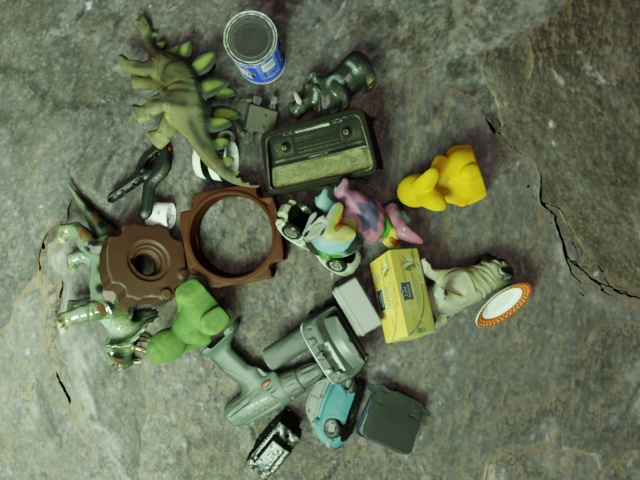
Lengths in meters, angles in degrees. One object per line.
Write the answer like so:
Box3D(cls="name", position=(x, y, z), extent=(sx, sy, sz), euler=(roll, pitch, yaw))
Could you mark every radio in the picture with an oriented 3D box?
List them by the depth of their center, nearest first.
Box3D(cls="radio", position=(0.001, -0.173, 1.072), extent=(0.230, 0.073, 0.131), euler=(-10, 89, 17))

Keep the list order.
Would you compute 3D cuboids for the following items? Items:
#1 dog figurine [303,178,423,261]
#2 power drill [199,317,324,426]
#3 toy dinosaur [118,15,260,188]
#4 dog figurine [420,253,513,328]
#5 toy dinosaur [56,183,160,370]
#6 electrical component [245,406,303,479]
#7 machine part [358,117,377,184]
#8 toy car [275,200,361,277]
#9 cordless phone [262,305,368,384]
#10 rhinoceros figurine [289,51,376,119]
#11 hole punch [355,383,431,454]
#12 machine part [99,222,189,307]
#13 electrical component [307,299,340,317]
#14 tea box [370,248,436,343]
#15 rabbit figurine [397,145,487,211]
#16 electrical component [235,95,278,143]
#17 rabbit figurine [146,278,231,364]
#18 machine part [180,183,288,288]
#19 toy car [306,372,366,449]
Box3D(cls="dog figurine", position=(0.092, -0.016, 1.049), extent=(0.219, 0.108, 0.191), euler=(29, 59, -21))
Box3D(cls="power drill", position=(-0.133, 0.262, 1.118), extent=(0.232, 0.086, 0.207), euler=(-40, 96, 9))
Box3D(cls="toy dinosaur", position=(-0.266, -0.273, 1.066), extent=(0.199, 0.105, 0.471), euler=(-25, 73, 0))
Box3D(cls="dog figurine", position=(0.285, 0.111, 1.091), extent=(0.190, 0.172, 0.121), euler=(-2, 56, -22))
Box3D(cls="toy dinosaur", position=(-0.434, 0.072, 1.113), extent=(0.192, 0.131, 0.404), euler=(-2, 84, -14))
Box3D(cls="electrical component", position=(-0.091, 0.412, 1.090), extent=(0.058, 0.134, 0.115), euler=(37, 91, 1))
Box3D(cls="machine part", position=(0.079, -0.191, 1.112), extent=(0.084, 0.039, 0.138), euler=(14, 94, 8))
Box3D(cls="toy car", position=(-0.002, -0.003, 1.086), extent=(0.201, 0.056, 0.073), euler=(36, 58, -14))
Box3D(cls="cordless phone", position=(-0.012, 0.229, 1.057), extent=(0.184, 0.089, 0.146), euler=(-31, 90, 5))
Box3D(cls="rhinoceros figurine", position=(0.025, -0.307, 1.093), extent=(0.190, 0.073, 0.112), euler=(-37, 91, 3))
Box3D(cls="hole punch", position=(0.143, 0.372, 1.110), extent=(0.142, 0.092, 0.116), euler=(23, 64, 5))
Box3D(cls="machine part", position=(-0.350, 0.048, 1.074), extent=(0.179, 0.056, 0.179), euler=(16, 61, -31))
Box3D(cls="electrical component", position=(0.002, 0.178, 1.121), extent=(0.075, 0.048, 0.119), euler=(22, 92, 2))
Box3D(cls="tea box", position=(0.160, 0.110, 1.057), extent=(0.068, 0.098, 0.169), euler=(-5, 71, -21))
Box3D(cls="rabbit figurine", position=(0.235, -0.104, 1.064), extent=(0.173, 0.162, 0.121), euler=(-14, 104, 21))
Box3D(cls="electrical component", position=(-0.133, -0.253, 1.120), extent=(0.078, 0.045, 0.102), euler=(4, 95, -26))
Box3D(cls="rabbit figurine", position=(-0.276, 0.175, 1.082), extent=(0.170, 0.159, 0.121), euler=(-41, 85, -13))
Box3D(cls="machine part", position=(-0.176, -0.009, 1.106), extent=(0.201, 0.087, 0.201), euler=(-9, 93, 3))
Box3D(cls="toy car", position=(0.024, 0.336, 1.100), extent=(0.103, 0.109, 0.161), euler=(14, 80, 23))
